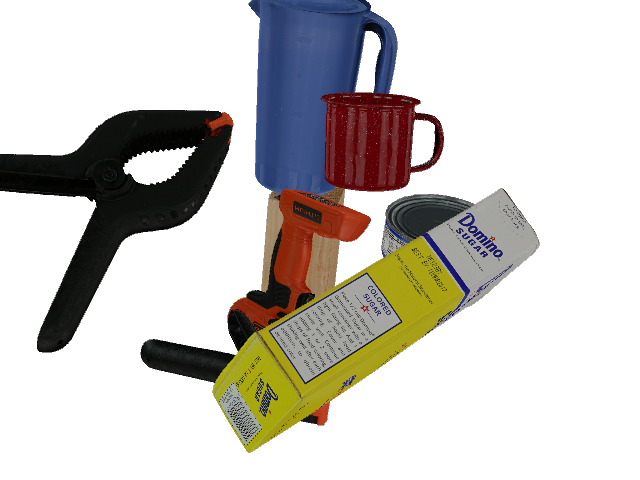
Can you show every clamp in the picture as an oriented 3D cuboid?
[{"bbox_3d":[-0.143,-0.025,0.726,0.209,0.165,0.036,-24,-22,-23],"label":"clamp"},{"bbox_3d":[-0.055,0.106,0.917,0.172,0.039,0.120,22,31,25],"label":"clamp"}]

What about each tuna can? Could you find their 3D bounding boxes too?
[{"bbox_3d":[0.089,0.000,0.792,0.086,0.034,0.086,5,29,-3],"label":"tuna can"}]

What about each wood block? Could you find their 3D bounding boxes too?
[{"bbox_3d":[-0.026,0.032,1.411,0.090,0.206,0.090,8,23,6],"label":"wood block"}]

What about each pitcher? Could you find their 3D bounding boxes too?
[{"bbox_3d":[-0.008,-0.179,1.300,0.144,0.243,0.149,-6,28,-25],"label":"pitcher"}]

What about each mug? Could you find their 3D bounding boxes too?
[{"bbox_3d":[0.057,-0.093,1.003,0.117,0.081,0.093,2,15,-2],"label":"mug"}]

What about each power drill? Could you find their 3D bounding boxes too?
[{"bbox_3d":[-0.011,0.050,1.151,0.185,0.188,0.057,25,11,38],"label":"power drill"}]

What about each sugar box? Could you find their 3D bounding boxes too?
[{"bbox_3d":[0.031,0.042,0.572,0.176,0.048,0.093,-27,-14,-30],"label":"sugar box"}]
